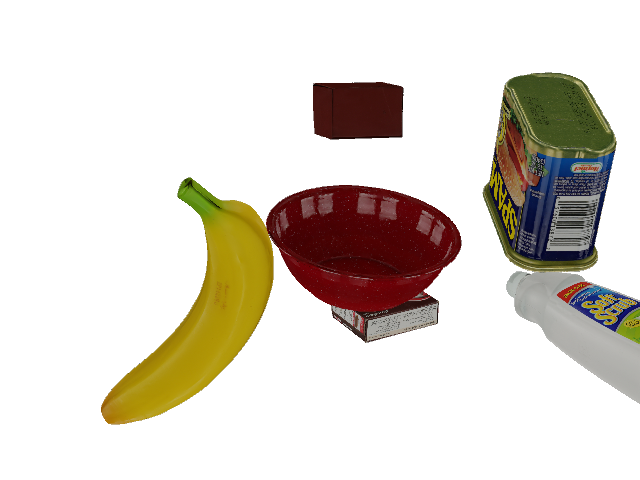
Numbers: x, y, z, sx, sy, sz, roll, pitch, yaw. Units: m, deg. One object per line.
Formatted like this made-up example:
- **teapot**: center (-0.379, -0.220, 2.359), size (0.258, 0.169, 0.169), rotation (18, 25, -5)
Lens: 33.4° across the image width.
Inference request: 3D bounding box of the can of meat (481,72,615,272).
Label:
- **can of meat**: center (0.139, -0.044, 0.652), size (0.057, 0.084, 0.102), rotation (-1, 35, -5)

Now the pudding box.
- **pudding box**: center (0.083, 0.088, 1.381), size (0.113, 0.039, 0.090), rotation (-14, 24, -25)

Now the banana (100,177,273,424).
- **banana**: center (-0.071, 0.043, 0.609), size (0.069, 0.198, 0.037), rotation (17, 37, -10)

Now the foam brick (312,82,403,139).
- **foam brick**: center (0.037, -0.129, 1.055), size (0.078, 0.051, 0.053), rotation (-4, 14, -20)

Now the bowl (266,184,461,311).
- **bowl**: center (0.034, 0.012, 0.891), size (0.162, 0.055, 0.162), rotation (4, 29, -2)

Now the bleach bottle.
- **bleach bottle**: center (0.267, 0.085, 1.037), size (0.102, 0.068, 0.251), rotation (-17, 25, -26)
